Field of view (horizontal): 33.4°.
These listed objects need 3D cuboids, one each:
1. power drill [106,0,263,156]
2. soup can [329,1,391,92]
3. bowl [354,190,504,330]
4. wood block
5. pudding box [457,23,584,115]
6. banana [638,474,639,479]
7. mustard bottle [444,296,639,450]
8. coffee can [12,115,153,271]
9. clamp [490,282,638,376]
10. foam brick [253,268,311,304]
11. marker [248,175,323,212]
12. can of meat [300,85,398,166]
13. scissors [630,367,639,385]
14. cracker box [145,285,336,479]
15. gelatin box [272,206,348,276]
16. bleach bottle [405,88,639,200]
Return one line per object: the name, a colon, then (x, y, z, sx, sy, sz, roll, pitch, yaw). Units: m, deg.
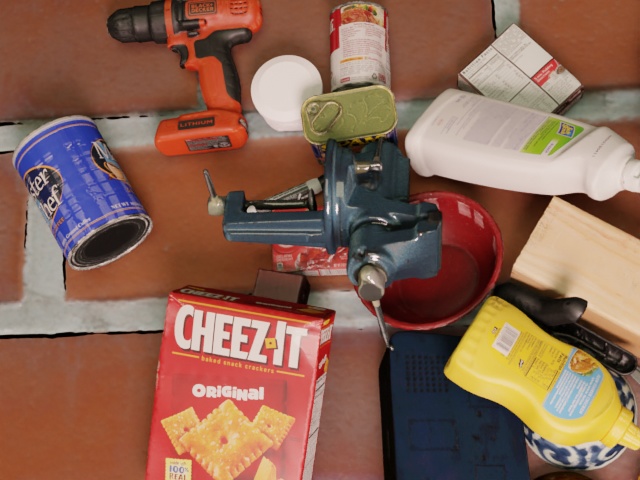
power drill: (-0.155, -0.194, 1.228, 0.184, 0.057, 0.187, -6, 74, 6)
soup can: (0.045, -0.208, 1.202, 0.068, 0.068, 0.102, -3, 75, 6)
bowl: (0.117, 0.030, 1.119, 0.162, 0.055, 0.162, -11, 59, 18)
wood block: (0.305, 0.051, 1.084, 0.206, 0.091, 0.090, 29, 80, 14)
pudding box: (0.222, -0.172, 1.184, 0.090, 0.039, 0.113, -43, 72, -4)
banana: (0.313, 0.325, 1.024, 0.037, 0.069, 0.197, -4, 61, 50)
mustard bottle: (0.220, 0.139, 1.012, 0.192, 0.058, 0.096, 32, 53, 10)
coffee can: (-0.263, -0.052, 1.180, 0.103, 0.103, 0.140, -32, 73, -2)
clamp: (0.226, 0.074, 1.064, 0.172, 0.120, 0.039, 21, 66, 45)
foam brick: (-0.045, 0.076, 1.142, 0.051, 0.053, 0.078, 9, 77, 9)
marker: (-0.029, -0.050, 1.192, 0.121, 0.020, 0.020, -24, 73, 0)
can of meat: (0.035, -0.122, 1.170, 0.102, 0.084, 0.057, -9, 74, 5)
scissors: (0.386, 0.173, 1.079, 0.096, 0.016, 0.202, -29, 73, -3)
cracker box: (-0.082, 0.165, 1.081, 0.164, 0.072, 0.214, 9, 96, 10)
gelatin box: (-0.008, 0.001, 1.170, 0.089, 0.030, 0.073, -3, 74, 6)
bleach bottle: (0.214, -0.087, 1.090, 0.251, 0.068, 0.102, 21, 62, 39)
